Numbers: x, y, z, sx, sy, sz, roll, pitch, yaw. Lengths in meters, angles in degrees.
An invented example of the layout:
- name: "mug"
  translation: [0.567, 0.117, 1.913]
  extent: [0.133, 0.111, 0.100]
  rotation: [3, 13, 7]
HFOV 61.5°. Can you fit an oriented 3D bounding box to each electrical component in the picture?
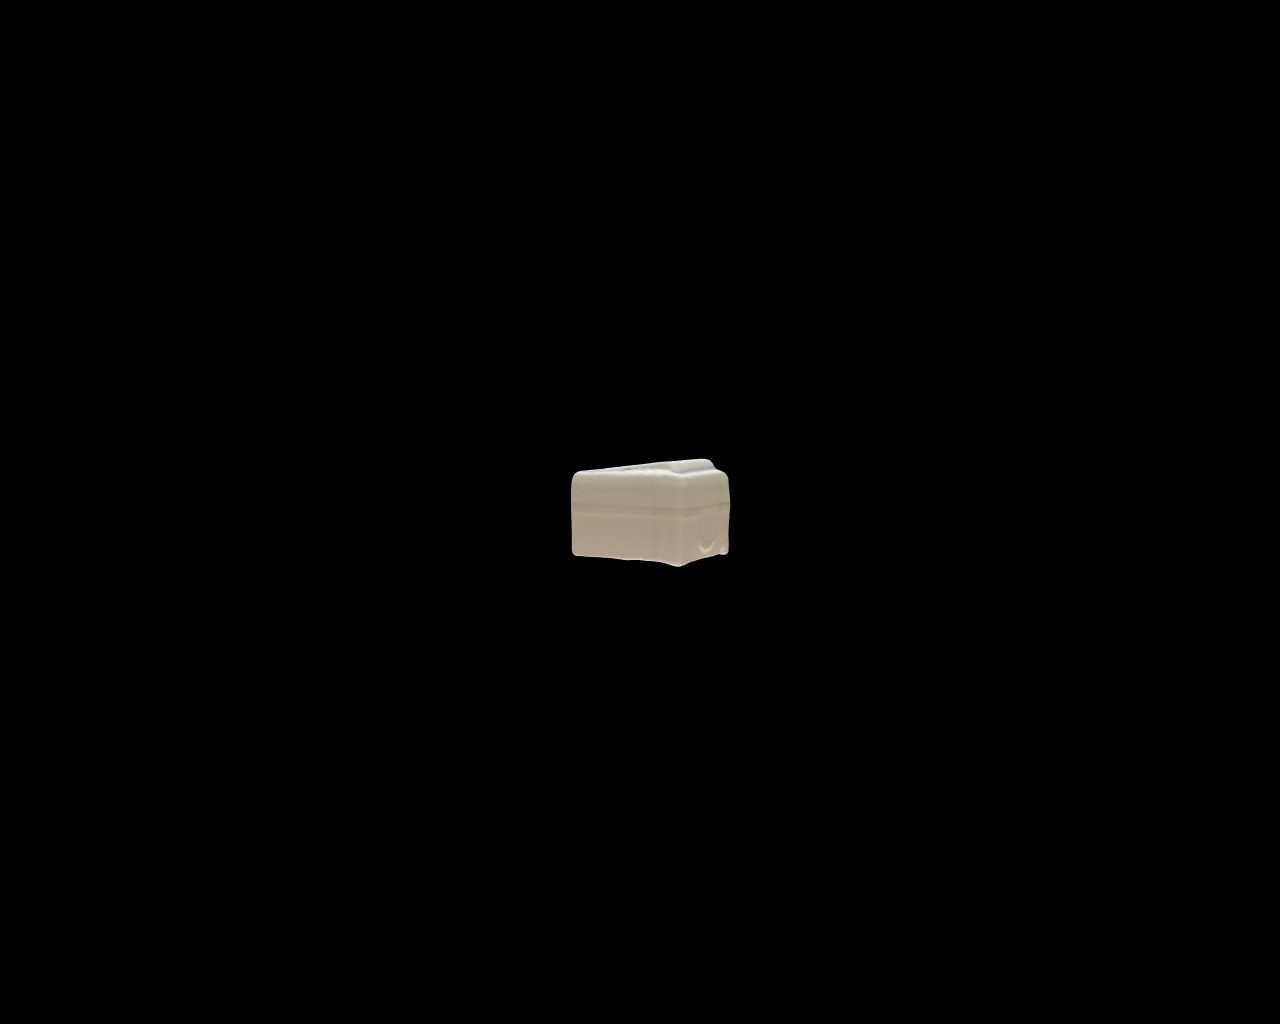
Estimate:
- name: "electrical component"
  translation: [0.001, -0.003, 0.650]
  extent: [0.096, 0.061, 0.062]
  rotation: [4, 6, 33]
